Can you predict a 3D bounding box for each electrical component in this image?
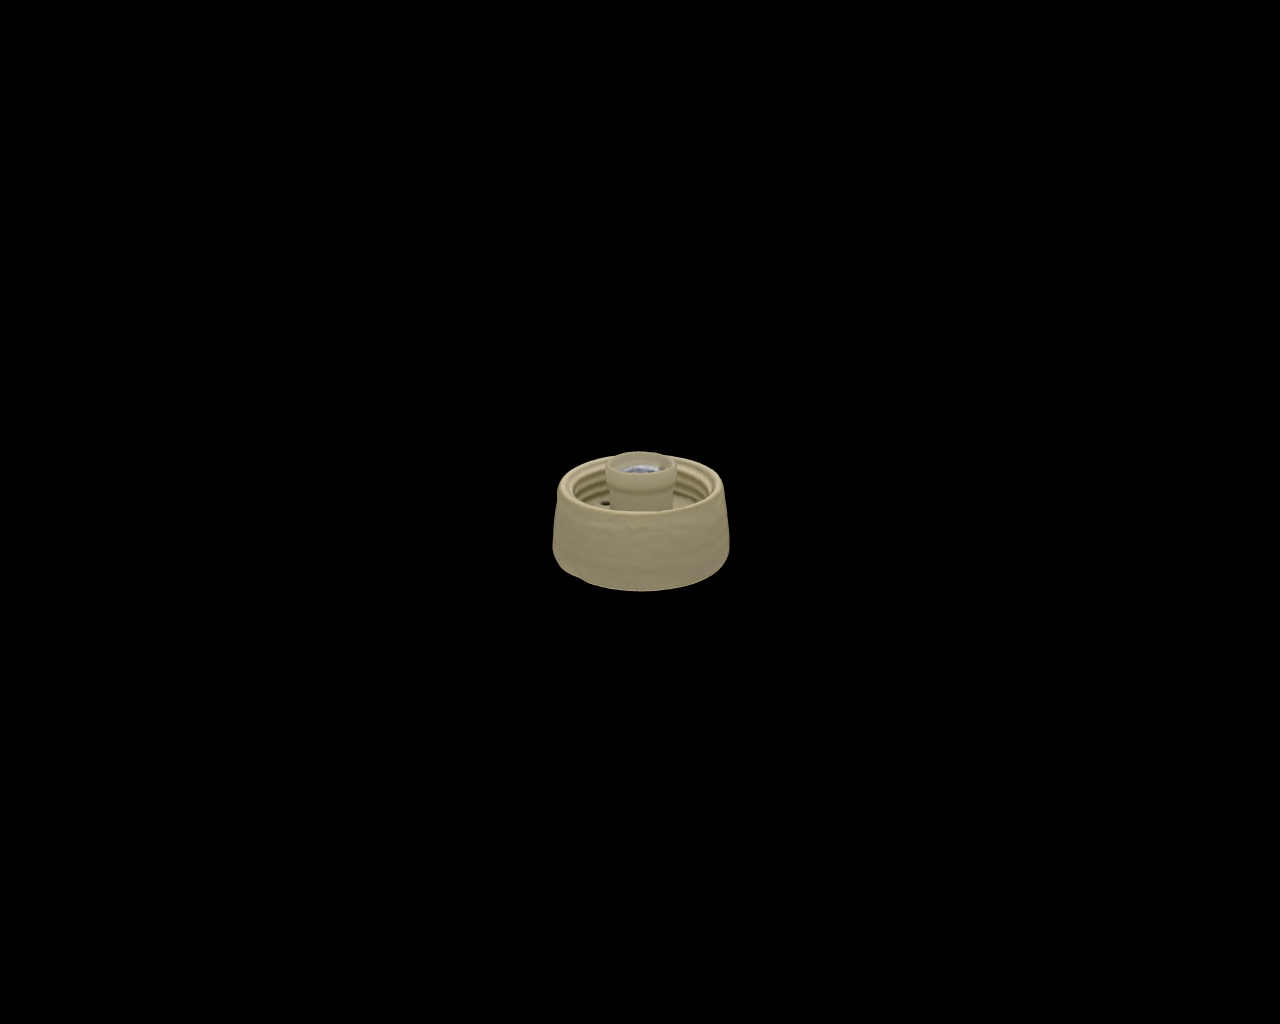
[{"bbox_3d":[0.001,-0.003,0.650,0.108,0.060,0.108,0,23,0],"label":"electrical component"}]
